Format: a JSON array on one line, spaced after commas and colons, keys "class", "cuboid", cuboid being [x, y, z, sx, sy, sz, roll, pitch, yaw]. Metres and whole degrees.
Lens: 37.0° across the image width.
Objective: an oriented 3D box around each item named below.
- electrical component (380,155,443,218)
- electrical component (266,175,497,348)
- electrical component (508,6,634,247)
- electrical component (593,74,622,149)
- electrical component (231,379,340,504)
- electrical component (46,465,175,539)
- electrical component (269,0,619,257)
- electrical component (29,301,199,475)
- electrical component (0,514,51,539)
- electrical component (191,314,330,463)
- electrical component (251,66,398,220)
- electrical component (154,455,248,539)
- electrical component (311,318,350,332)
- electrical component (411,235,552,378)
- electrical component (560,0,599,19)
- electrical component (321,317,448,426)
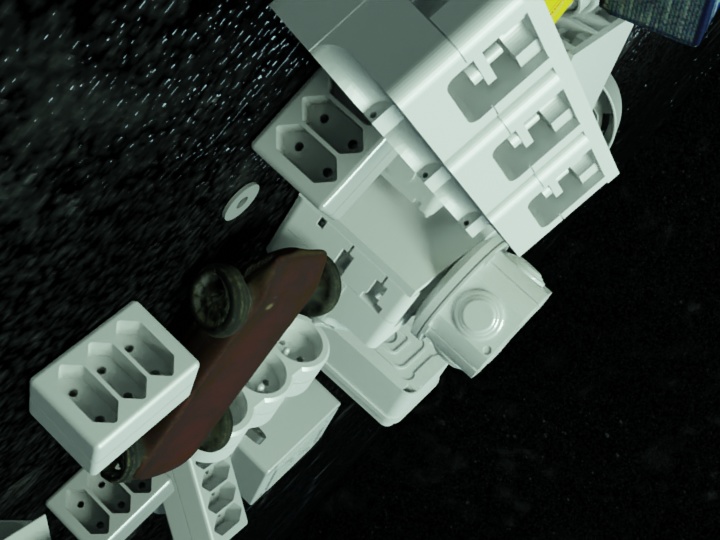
[{"class": "electrical component", "cuboid": [0.055, -0.090, 0.635, 0.096, 0.062, 0.061, -40, 168, -35]}, {"class": "electrical component", "cuboid": [0.022, -0.023, 0.677, 0.150, 0.089, 0.061, -34, 164, -52]}, {"class": "electrical component", "cuboid": [0.110, -0.100, 0.750, 0.105, 0.060, 0.186, -37, 155, -45]}, {"class": "electrical component", "cuboid": [0.150, -0.120, 0.826, 0.099, 0.099, 0.064, -54, 174, 34]}, {"class": "electrical component", "cuboid": [-0.083, 0.165, 1.066, 0.109, 0.056, 0.108, -41, 169, -30]}, {"class": "electrical component", "cuboid": [-0.161, 0.151, 0.708, 0.066, 0.047, 0.076, -44, 170, -19]}, {"class": "electrical component", "cuboid": [0.030, -0.071, 0.393, 0.062, 0.089, 0.150, -41, 152, 6]}, {"class": "electrical component", "cuboid": [-0.123, 0.066, 0.533, 0.066, 0.047, 0.076, -41, 169, -32]}, {"class": "electrical component", "cuboid": [-0.188, 0.165, 0.561, 0.081, 0.063, 0.042, -6, -169, 26]}, {"class": "electrical component", "cuboid": [-0.085, 0.092, 0.782, 0.138, 0.052, 0.073, -38, 167, -44]}, {"class": "electrical component", "cuboid": [-0.006, -0.062, 0.523, 0.065, 0.047, 0.077, -48, 170, 3]}, {"class": "electrical component", "cuboid": [-0.137, 0.166, 0.816, 0.076, 0.083, 0.047, -9, -170, 29]}, {"class": "electrical component", "cuboid": [0.000, 0.000, 0.790, 0.099, 0.048, 0.100, -47, 170, 3]}, {"class": "electrical component", "cuboid": [0.072, 0.022, 0.641, 0.080, 0.051, 0.080, -45, 170, -10]}, {"class": "electrical component", "cuboid": [0.130, -0.176, 0.663, 0.062, 0.043, 0.043, -42, 169, -21]}, {"class": "electrical component", "cuboid": [0.014, 0.071, 0.941, 0.078, 0.113, 0.057, -38, 164, -41]}]
